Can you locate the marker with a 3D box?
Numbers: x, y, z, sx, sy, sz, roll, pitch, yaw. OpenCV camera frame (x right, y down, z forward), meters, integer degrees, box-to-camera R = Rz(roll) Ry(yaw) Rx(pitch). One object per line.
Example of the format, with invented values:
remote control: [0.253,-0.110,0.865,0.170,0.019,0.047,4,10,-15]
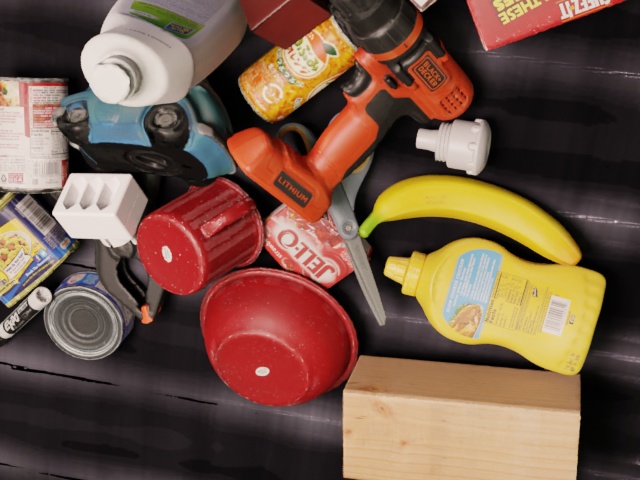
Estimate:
marker: [-0.304,0.080,1.075,0.020,0.020,0.121,45,133,-10]

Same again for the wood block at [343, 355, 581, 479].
wood block: [0.130,0.170,0.974,0.206,0.090,0.090,3,107,12]

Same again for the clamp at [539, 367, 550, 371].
clamp: [0.179,0.191,1.038,0.165,0.036,0.210,-11,107,17]

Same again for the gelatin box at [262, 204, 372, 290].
gelatin box: [-0.006,0.001,0.993,0.073,0.030,0.089,-36,102,23]

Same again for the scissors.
scissors: [0.037,-0.029,0.957,0.096,0.016,0.201,-36,100,1]

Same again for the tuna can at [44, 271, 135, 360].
tuna can: [-0.232,0.076,1.069,0.086,0.033,0.086,4,114,9]

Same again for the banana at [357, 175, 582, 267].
banana: [0.133,-0.021,0.941,0.198,0.037,0.069,7,78,0]

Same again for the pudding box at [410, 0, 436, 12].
pudding box: [0.056,-0.238,0.841,0.113,0.090,0.039,41,113,-9]

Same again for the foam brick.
foam brick: [-0.035,-0.206,0.874,0.053,0.051,0.078,-33,63,22]

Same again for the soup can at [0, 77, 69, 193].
soup can: [-0.261,-0.096,0.966,0.068,0.068,0.102,3,99,10]

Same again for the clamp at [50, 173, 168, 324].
clamp: [-0.178,-0.006,1.020,0.120,0.039,0.171,-18,107,25]

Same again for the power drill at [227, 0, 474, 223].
power drill: [0.016,-0.114,0.866,0.188,0.057,0.184,-41,132,11]

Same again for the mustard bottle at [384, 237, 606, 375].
mustard bottle: [0.151,0.050,0.962,0.192,0.058,0.096,16,91,7]

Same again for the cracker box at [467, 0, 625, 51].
cracker box: [0.167,-0.277,0.813,0.164,0.072,0.213,-18,110,19]

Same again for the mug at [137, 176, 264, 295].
mug: [-0.103,-0.006,0.960,0.117,0.081,0.093,-27,96,42]

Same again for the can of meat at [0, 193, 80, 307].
can of meat: [-0.298,0.005,1.038,0.102,0.057,0.084,-36,105,23]

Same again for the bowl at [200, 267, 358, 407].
bowl: [-0.047,0.106,1.017,0.162,0.055,0.162,10,127,13]

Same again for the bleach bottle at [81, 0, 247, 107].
bleach bottle: [-0.127,-0.156,0.824,0.102,0.250,0.068,17,115,3]
